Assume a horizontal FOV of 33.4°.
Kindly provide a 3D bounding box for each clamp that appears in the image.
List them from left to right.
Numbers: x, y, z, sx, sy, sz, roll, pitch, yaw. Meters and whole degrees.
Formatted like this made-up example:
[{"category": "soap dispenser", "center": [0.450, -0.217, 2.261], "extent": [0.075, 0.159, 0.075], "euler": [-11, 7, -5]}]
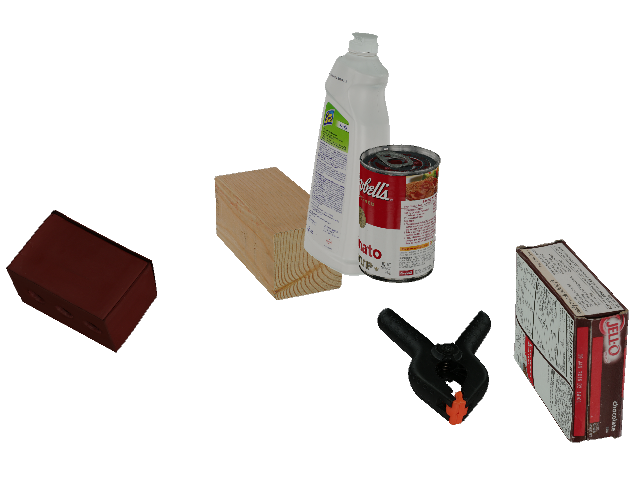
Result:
[{"category": "clamp", "center": [0.134, 0.119, 1.080], "extent": [0.120, 0.039, 0.171], "euler": [-8, 34, -9]}]

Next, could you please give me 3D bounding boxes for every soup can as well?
[{"category": "soup can", "center": [0.066, -0.023, 0.913], "extent": [0.068, 0.102, 0.068], "euler": [0, 24, 0]}]

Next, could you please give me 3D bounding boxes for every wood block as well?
[{"category": "wood block", "center": [-0.056, -0.013, 1.340], "extent": [0.090, 0.090, 0.206], "euler": [-10, 26, -23]}]

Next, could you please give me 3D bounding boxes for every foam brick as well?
[{"category": "foam brick", "center": [-0.154, 0.027, 0.698], "extent": [0.078, 0.051, 0.053], "euler": [26, -27, 13]}]

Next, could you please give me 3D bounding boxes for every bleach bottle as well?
[{"category": "bleach bottle", "center": [0.038, -0.096, 1.157], "extent": [0.067, 0.251, 0.103], "euler": [-8, 25, -35]}]

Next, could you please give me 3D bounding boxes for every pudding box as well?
[{"category": "pudding box", "center": [0.160, 0.062, 0.691], "extent": [0.039, 0.090, 0.113], "euler": [-7, 24, -9]}]
